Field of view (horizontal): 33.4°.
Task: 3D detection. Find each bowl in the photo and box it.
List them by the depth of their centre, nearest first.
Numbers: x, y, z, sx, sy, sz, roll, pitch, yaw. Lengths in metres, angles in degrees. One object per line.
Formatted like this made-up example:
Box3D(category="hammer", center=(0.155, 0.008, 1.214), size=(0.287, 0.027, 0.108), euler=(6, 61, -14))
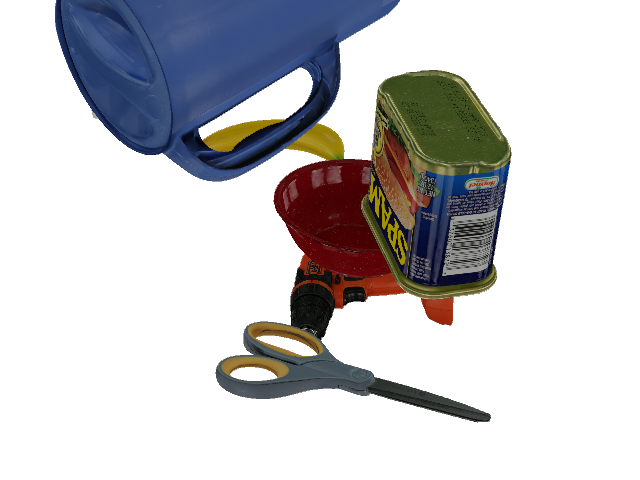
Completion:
Box3D(category="bowl", center=(0.036, -0.013, 0.984), size=(0.162, 0.055, 0.162), euler=(4, 33, -3))

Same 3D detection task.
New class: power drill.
Box3D(category="power drill", center=(0.059, 0.062, 1.240), size=(0.187, 0.057, 0.184), euler=(1, 28, 4))

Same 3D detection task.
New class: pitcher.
Box3D(category="pitcher", center=(-0.049, -0.159, 0.758), size=(0.242, 0.149, 0.145), euler=(-32, 43, -30))

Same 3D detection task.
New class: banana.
Box3D(category="banana", center=(-0.053, -0.122, 1.311), size=(0.198, 0.037, 0.069), euler=(7, 39, 17))

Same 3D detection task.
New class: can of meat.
Box3D(category="can of meat", center=(0.062, -0.033, 0.580), size=(0.057, 0.084, 0.102), euler=(-7, 39, -13))

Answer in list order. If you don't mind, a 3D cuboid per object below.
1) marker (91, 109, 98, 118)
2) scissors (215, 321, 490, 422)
Box3D(category="marker", center=(-0.143, -0.119, 0.955), size=(0.120, 0.020, 0.020), euler=(-4, 2, -25))
Box3D(category="scissors", center=(0.009, 0.104, 0.747), size=(0.202, 0.016, 0.096), euler=(22, 34, 38))
